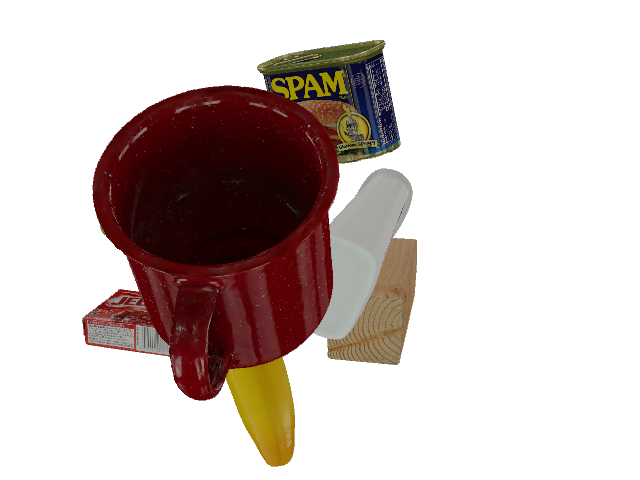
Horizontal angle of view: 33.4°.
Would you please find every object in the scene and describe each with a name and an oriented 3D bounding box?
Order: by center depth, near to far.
[{"bbox_3d":[-0.038,0.009,0.424,0.093,0.117,0.081,2,-36,6],"label":"mug"},{"bbox_3d":[-0.065,0.039,0.634,0.037,0.198,0.070,-23,-25,-33],"label":"banana"},{"bbox_3d":[0.008,-0.107,0.844,0.102,0.084,0.057,-1,21,33],"label":"can of meat"},{"bbox_3d":[-0.155,0.071,0.949,0.089,0.030,0.073,6,19,15],"label":"gelatin box"},{"bbox_3d":[0.041,-0.004,1.037,0.068,0.103,0.250,28,26,4],"label":"bleach bottle"},{"bbox_3d":[0.070,0.071,1.370,0.091,0.090,0.206,4,21,8],"label":"wood block"}]
